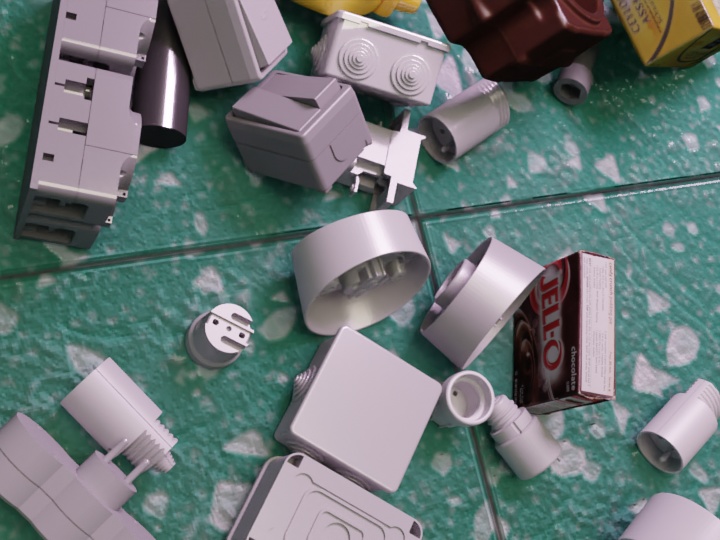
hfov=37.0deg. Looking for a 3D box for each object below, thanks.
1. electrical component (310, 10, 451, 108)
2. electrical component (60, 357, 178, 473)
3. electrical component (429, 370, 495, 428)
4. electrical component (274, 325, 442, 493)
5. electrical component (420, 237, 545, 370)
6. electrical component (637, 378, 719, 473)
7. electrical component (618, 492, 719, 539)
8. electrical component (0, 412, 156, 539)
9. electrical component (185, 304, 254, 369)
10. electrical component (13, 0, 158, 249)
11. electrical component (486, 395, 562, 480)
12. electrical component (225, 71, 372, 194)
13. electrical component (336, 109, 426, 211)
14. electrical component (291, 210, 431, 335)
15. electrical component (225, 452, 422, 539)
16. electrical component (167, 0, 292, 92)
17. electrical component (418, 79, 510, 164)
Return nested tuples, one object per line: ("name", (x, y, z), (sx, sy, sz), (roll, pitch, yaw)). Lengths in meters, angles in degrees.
("electrical component", (0.012, -0.158, 0.821), (0.100, 0.100, 0.048), (15, 95, -12))
("electrical component", (-0.153, 0.101, 0.706), (0.081, 0.043, 0.043), (47, 63, -4))
("electrical component", (0.072, 0.098, 0.802), (0.040, 0.046, 0.040), (6, 73, -21))
("electrical component", (-0.003, 0.102, 0.767), (0.100, 0.048, 0.099), (33, 65, -12))
("electrical component", (0.092, 0.026, 0.806), (0.064, 0.099, 0.099), (37, 64, -3))
("electrical component", (0.268, 0.124, 0.881), (0.081, 0.043, 0.043), (-39, 92, -28))
("electrical component", (0.240, 0.228, 0.805), (0.060, 0.108, 0.108), (-37, 91, -21))
("electrical component", (-0.166, 0.139, 0.673), (0.074, 0.052, 0.138), (-45, 95, -9))
("electrical component", (-0.097, 0.045, 0.745), (0.040, 0.046, 0.040), (7, 72, -21))
("electrical component", (-0.183, -0.118, 0.723), (0.060, 0.105, 0.186), (10, 71, -20))
("electrical component", (0.119, 0.123, 0.818), (0.040, 0.040, 0.078), (-39, 92, -27))
("electrical component", (-0.051, -0.106, 0.786), (0.061, 0.096, 0.061), (-49, 138, -27))
("electrical component", (0.011, -0.086, 0.833), (0.064, 0.042, 0.081), (18, 68, -16))
("electrical component", (0.000, 0.000, 0.774), (0.099, 0.099, 0.064), (-11, 73, -26))
("electrical component", (-0.026, 0.183, 0.729), (0.113, 0.057, 0.078), (32, 65, -12))
("electrical component", (-0.095, -0.186, 0.774), (0.061, 0.061, 0.096), (-61, 140, -55))
("electrical component", (0.091, -0.124, 0.877), (0.081, 0.043, 0.043), (-35, 90, -28))
